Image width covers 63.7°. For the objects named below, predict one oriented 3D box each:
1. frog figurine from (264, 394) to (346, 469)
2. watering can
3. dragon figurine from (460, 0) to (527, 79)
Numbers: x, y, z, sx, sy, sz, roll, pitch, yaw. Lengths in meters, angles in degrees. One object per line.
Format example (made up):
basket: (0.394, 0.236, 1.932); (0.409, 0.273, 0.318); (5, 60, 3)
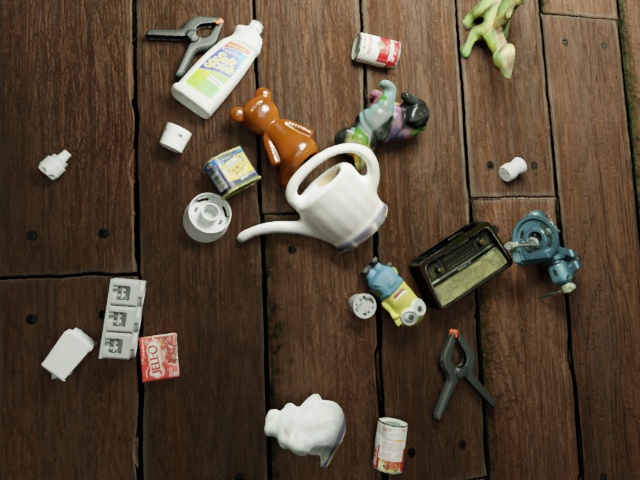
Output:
frog figurine: (-0.030, 0.388, 1.092); (0.159, 0.120, 0.140); (30, 46, -2)
watering can: (0.003, -0.058, 1.145); (0.346, 0.106, 0.222); (-41, 112, 9)
dragon figurine: (0.452, -0.584, 1.257); (0.122, 0.242, 0.412); (8, 85, -10)
